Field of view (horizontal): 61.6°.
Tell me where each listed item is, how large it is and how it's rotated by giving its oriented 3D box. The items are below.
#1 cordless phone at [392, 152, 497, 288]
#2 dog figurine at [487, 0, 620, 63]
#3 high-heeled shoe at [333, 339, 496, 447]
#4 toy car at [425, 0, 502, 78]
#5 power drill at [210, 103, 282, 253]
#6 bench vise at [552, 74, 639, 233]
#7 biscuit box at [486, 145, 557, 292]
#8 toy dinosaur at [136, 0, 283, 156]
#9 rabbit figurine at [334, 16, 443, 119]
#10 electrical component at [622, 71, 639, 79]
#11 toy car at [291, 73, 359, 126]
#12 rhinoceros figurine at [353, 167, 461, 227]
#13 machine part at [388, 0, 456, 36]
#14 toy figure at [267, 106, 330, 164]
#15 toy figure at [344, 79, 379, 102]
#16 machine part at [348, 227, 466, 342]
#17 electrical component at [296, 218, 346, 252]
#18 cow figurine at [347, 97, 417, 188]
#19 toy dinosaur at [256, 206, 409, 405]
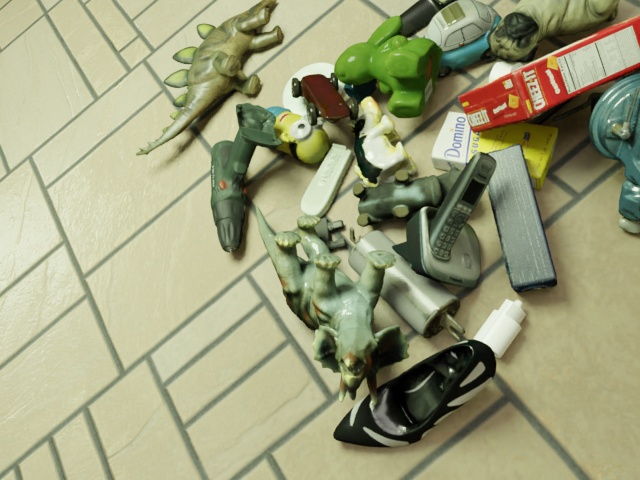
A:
[{"bbox_3d":[0.202,-0.029,0.755,0.089,0.146,0.184,45,111,45],"label":"cordless phone"},{"bbox_3d":[0.383,-0.350,0.877,0.172,0.121,0.190,29,93,-1],"label":"dog figurine"},{"bbox_3d":[0.114,0.206,0.701,0.249,0.145,0.086,-28,58,6],"label":"high-heeled shoe"},{"bbox_3d":[0.244,-0.366,0.942,0.162,0.102,0.109,-20,60,11],"label":"toy car"},{"bbox_3d":[-0.138,-0.120,0.952,0.086,0.207,0.232,5,49,-22],"label":"power drill"},{"bbox_3d":[0.428,-0.135,0.738,0.129,0.223,0.241,-16,31,9],"label":"bench vise"},{"bbox_3d":[0.282,-0.029,0.764,0.063,0.059,0.202,-15,74,23],"label":"biscuit box"},{"bbox_3d":[-0.222,-0.357,1.134,0.199,0.105,0.471,11,62,34],"label":"toy dinosaur"},{"bbox_3d":[0.110,-0.306,0.910,0.170,0.121,0.159,14,63,24],"label":"rabbit figurine"},{"bbox_3d":[0.491,-0.223,0.806,0.119,0.047,0.075,-36,57,2],"label":"electrical component"},{"bbox_3d":[0.007,-0.249,0.959,0.089,0.053,0.202,-9,37,-12],"label":"toy car"},{"bbox_3d":[0.142,-0.064,0.844,0.190,0.112,0.073,-12,79,30],"label":"rhinoceros figurine"},{"bbox_3d":[0.193,-0.442,1.038,0.139,0.039,0.084,-40,66,-1],"label":"machine part"},{"bbox_3d":[-0.059,-0.199,1.002,0.180,0.089,0.082,22,75,38],"label":"toy figure"},{"bbox_3d":[0.109,-0.326,1.006,0.064,0.058,0.154,39,82,5],"label":"toy figure"},{"bbox_3d":[0.123,0.063,0.805,0.079,0.079,0.243,-45,58,-3],"label":"machine part"},{"bbox_3d":[-0.002,-0.003,0.919,0.094,0.021,0.063,-13,63,17],"label":"electrical component"},{"bbox_3d":[0.092,-0.168,0.935,0.098,0.068,0.167,-31,57,14],"label":"cow figurine"},{"bbox_3d":[0.002,0.082,0.811,0.131,0.192,0.405,-7,22,-26],"label":"toy dinosaur"}]
